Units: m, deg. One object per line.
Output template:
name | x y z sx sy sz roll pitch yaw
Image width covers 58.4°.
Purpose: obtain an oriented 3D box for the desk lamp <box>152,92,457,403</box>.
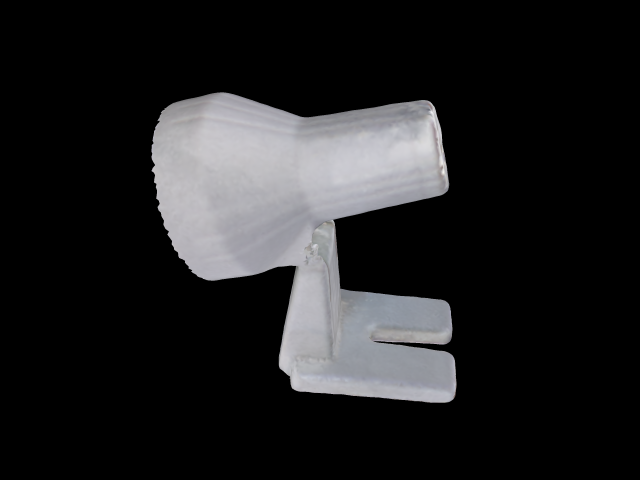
desk lamp | 0.004 0.001 0.400 0.203 0.214 0.118 4 39 5
